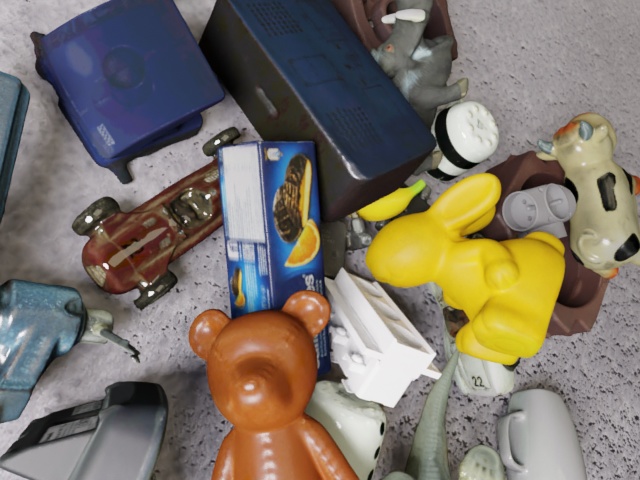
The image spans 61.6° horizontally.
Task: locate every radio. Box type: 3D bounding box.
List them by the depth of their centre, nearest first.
[{"bbox_3d":[0.000,-0.140,0.518,0.131,0.073,0.229,-24,75,-40],"label":"radio"}]

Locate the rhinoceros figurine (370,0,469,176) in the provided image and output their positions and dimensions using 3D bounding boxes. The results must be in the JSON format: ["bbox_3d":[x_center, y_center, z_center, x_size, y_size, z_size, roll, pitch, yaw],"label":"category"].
[{"bbox_3d":[0.095,-0.164,0.588,0.112,0.073,0.190,6,110,-10],"label":"rhinoceros figurine"}]

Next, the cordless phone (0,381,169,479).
[{"bbox_3d":[-0.115,0.187,0.332,0.089,0.146,0.184,-18,89,-21],"label":"cordless phone"}]

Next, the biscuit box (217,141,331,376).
[{"bbox_3d":[-0.037,0.020,0.452,0.063,0.059,0.202,-11,100,-44],"label":"biscuit box"}]

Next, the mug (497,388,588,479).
[{"bbox_3d":[0.240,0.223,0.607,0.109,0.081,0.107,20,54,-20],"label":"mug"}]

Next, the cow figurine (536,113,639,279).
[{"bbox_3d":[0.324,-0.060,0.639,0.127,0.085,0.195,13,69,-37],"label":"cow figurine"}]

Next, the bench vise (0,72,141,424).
[{"bbox_3d":[-0.226,-0.012,0.334,0.223,0.129,0.240,13,76,-29],"label":"bench vise"}]

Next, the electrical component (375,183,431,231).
[{"bbox_3d":[0.098,-0.036,0.618,0.063,0.021,0.094,39,58,-18],"label":"electrical component"}]

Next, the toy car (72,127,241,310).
[{"bbox_3d":[-0.108,-0.027,0.460,0.202,0.053,0.089,-40,96,-34],"label":"toy car"}]

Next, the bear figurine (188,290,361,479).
[{"bbox_3d":[-0.031,0.136,0.351,0.120,0.132,0.195,-8,88,1],"label":"bear figurine"}]

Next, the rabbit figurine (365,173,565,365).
[{"bbox_3d":[0.132,0.019,0.506,0.173,0.121,0.162,18,83,16],"label":"rabbit figurine"}]

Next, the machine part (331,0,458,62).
[{"bbox_3d":[0.090,-0.264,0.663,0.179,0.056,0.179,10,72,-31],"label":"machine part"}]

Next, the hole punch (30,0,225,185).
[{"bbox_3d":[-0.153,-0.132,0.441,0.116,0.092,0.142,-33,99,-33],"label":"hole punch"}]

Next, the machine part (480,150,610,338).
[{"bbox_3d":[0.271,0.007,0.683,0.201,0.087,0.201,48,54,-13],"label":"machine part"}]

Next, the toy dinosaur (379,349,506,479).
[{"bbox_3d":[0.075,0.296,0.439,0.131,0.192,0.405,22,42,12],"label":"toy dinosaur"}]

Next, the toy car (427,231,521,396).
[{"bbox_3d":[0.162,0.072,0.595,0.056,0.073,0.201,-10,82,-33],"label":"toy car"}]

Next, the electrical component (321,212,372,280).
[{"bbox_3d":[0.000,-0.001,0.527,0.102,0.045,0.078,19,65,-28],"label":"electrical component"}]
